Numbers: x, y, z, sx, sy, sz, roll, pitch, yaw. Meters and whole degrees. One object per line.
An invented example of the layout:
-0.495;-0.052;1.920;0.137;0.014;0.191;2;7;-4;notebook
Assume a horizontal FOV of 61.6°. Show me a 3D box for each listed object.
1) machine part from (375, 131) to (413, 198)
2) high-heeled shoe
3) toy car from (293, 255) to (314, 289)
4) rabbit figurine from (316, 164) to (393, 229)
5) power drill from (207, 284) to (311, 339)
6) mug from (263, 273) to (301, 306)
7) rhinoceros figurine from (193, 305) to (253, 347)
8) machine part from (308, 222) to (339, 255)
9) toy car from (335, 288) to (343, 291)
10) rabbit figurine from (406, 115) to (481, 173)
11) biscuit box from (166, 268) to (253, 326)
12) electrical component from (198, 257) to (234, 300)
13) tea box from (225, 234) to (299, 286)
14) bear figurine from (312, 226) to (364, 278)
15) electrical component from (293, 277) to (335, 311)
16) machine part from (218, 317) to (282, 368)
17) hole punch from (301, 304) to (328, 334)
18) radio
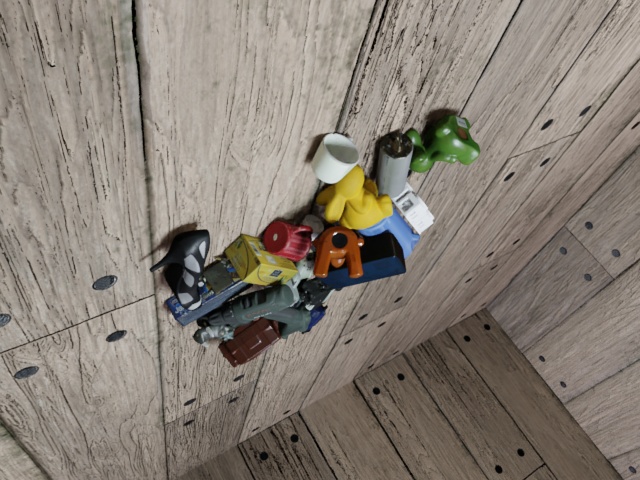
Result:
0.175;-0.176;1.285;0.079;0.079;0.243;-29;154;-13;machine part
-0.266;0.065;1.161;0.145;0.086;0.248;-33;152;-5;high-heeled shoe
-0.066;0.113;1.535;0.073;0.056;0.201;-15;149;-37;toy car
0.072;-0.110;1.270;0.162;0.122;0.173;-25;141;0;rabbit figurine
-0.139;0.187;1.366;0.232;0.086;0.207;-26;139;26;power drill
-0.095;0.124;1.457;0.109;0.107;0.080;-37;157;9;mug
-0.257;0.218;1.423;0.190;0.112;0.073;-19;155;-48;rhinoceros figurine
-0.003;-0.004;1.425;0.139;0.039;0.084;-36;148;8;machine part
0.059;0.076;1.592;0.162;0.109;0.103;-35;134;29;toy car
0.275;-0.213;1.304;0.159;0.121;0.170;-3;156;-43;rabbit figurine
-0.267;0.130;1.308;0.203;0.059;0.062;-30;157;-10;biscuit box
-0.244;0.084;1.252;0.102;0.078;0.045;-26;178;-6;electrical component
-0.137;0.052;1.286;0.068;0.098;0.169;-42;153;15;tea box
0.040;0.033;1.298;0.120;0.132;0.196;1;170;-2;bear figurine
-0.025;0.157;1.538;0.134;0.058;0.114;-22;154;-42;electrical component
-0.182;0.270;1.550;0.201;0.087;0.201;-35;-176;2;machine part
-0.056;0.217;1.680;0.092;0.116;0.142;10;130;-47;hole punch
0.110;0.061;1.439;0.230;0.073;0.131;-15;152;21;radio
